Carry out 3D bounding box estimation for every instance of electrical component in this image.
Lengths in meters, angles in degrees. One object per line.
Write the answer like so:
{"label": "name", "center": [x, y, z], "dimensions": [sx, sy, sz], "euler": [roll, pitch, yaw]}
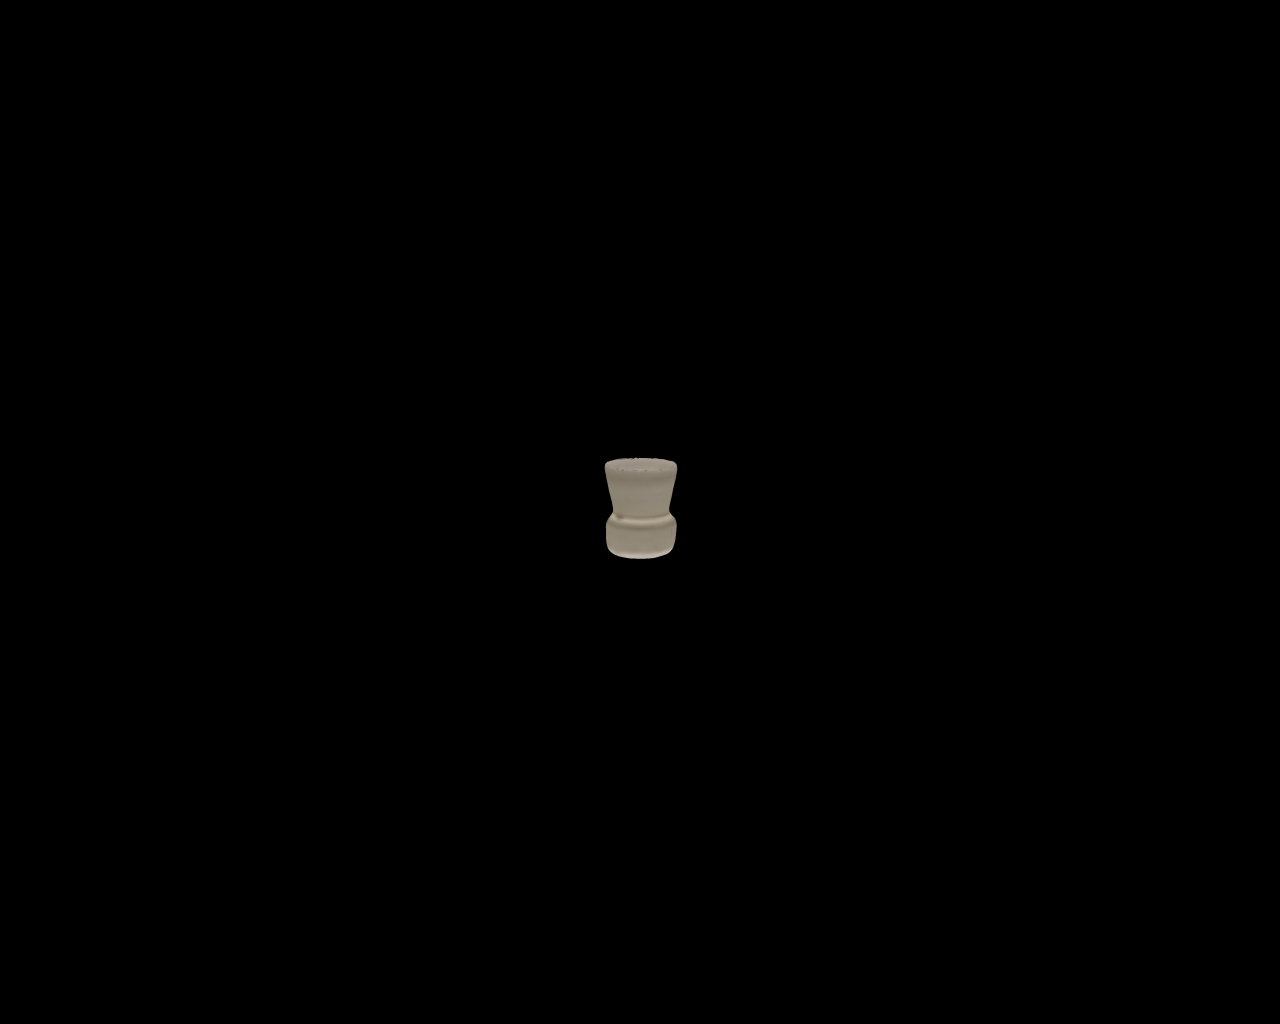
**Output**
{"label": "electrical component", "center": [0.001, -0.003, 0.650], "dimensions": [0.045, 0.055, 0.045], "euler": [0, 12, 0]}
